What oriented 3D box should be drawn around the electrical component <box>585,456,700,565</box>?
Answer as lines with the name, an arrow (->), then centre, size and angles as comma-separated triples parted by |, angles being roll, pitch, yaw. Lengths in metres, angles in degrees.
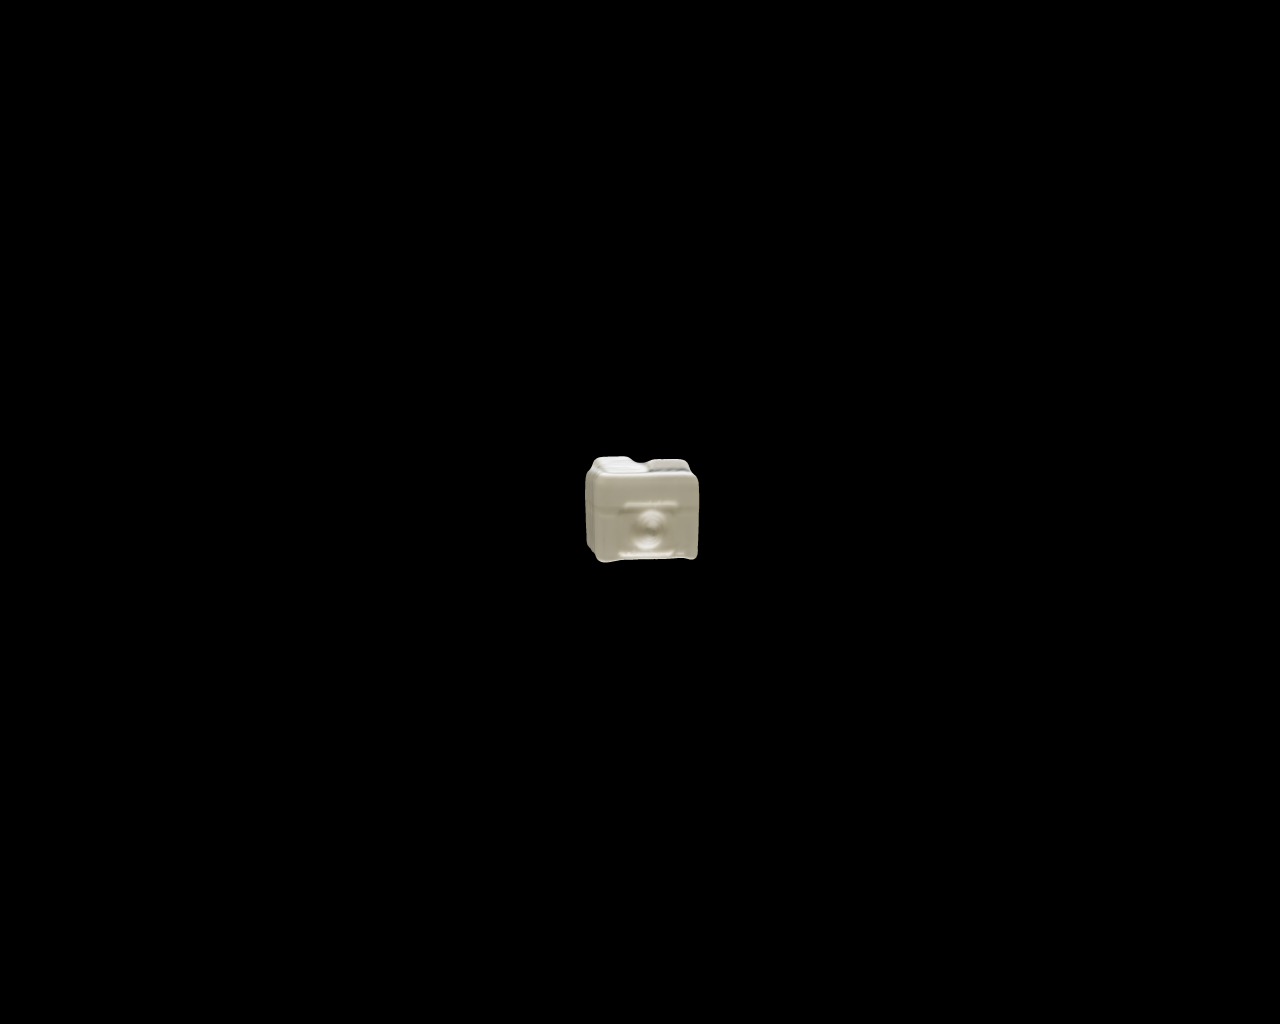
electrical component -> 0.001, -0.003, 0.650 | 0.062, 0.061, 0.096 | -1, 5, -7
